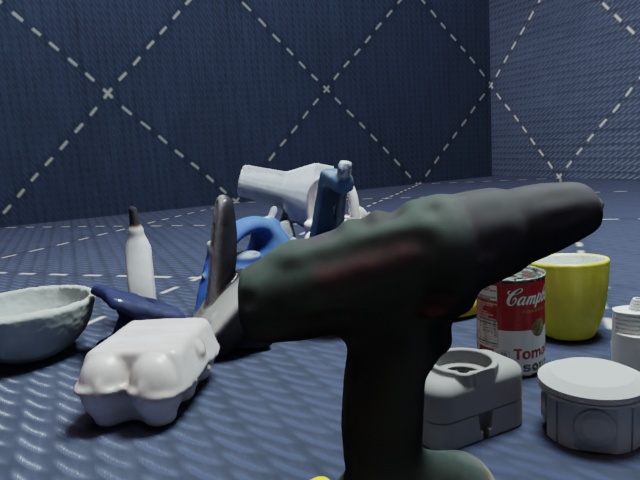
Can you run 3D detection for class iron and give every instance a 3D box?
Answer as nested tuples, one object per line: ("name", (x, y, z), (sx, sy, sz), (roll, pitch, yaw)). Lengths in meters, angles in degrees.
("iron", (-0.121, 0.031, 0.903), (0.118, 0.141, 0.259), (1, 10, 25))

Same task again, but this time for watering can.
("watering can", (0.025, -0.016, 0.963), (0.100, 0.194, 0.173), (-2, 10, 10))

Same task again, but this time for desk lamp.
("desk lamp", (-0.069, -0.034, 1.051), (0.203, 0.213, 0.118), (-4, 10, -2))

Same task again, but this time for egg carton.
("egg carton", (-0.164, 0.126, 0.569), (0.107, 0.069, 0.150), (-3, 10, 6))

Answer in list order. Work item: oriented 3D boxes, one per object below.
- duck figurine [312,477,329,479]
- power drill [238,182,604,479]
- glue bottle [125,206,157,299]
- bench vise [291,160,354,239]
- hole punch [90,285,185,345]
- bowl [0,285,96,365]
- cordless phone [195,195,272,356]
("duck figurine", (0.000, 0.156, 0.272), (0.077, 0.086, 0.105), (-1, 10, 16))
("power drill", (0.066, 0.072, 0.371), (0.229, 0.208, 0.075), (-4, 10, -1))
("glue bottle", (-0.257, 0.038, 0.819), (0.037, 0.173, 0.078), (-6, 10, -14))
("bench vise", (-0.001, 0.005, 0.770), (0.206, 0.220, 0.122), (5, 13, 41))
("hole punch", (-0.226, 0.094, 0.715), (0.101, 0.091, 0.108), (-11, 12, -35))
("bowl", (-0.366, 0.111, 0.721), (0.167, 0.075, 0.167), (-4, 9, 1))
("cordless phone", (-0.118, 0.039, 0.716), (0.094, 0.185, 0.147), (-7, 10, -19))
